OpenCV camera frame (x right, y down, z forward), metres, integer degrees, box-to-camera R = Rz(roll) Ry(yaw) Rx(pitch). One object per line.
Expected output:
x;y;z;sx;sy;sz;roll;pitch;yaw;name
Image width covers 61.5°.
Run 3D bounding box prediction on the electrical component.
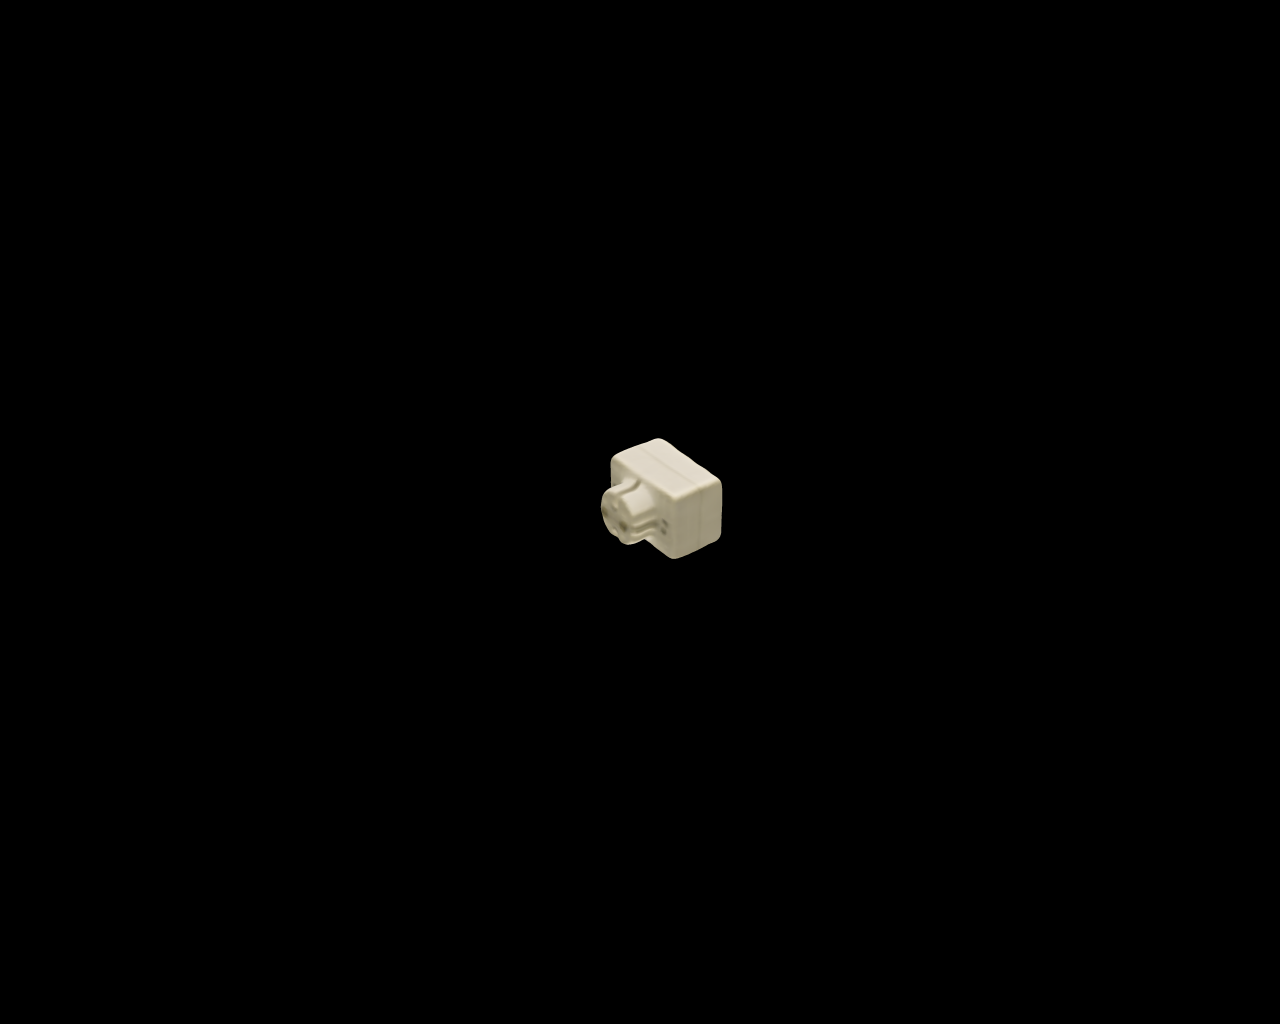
0.001;-0.003;0.650;0.077;0.047;0.066;-22;40;-30;electrical component
